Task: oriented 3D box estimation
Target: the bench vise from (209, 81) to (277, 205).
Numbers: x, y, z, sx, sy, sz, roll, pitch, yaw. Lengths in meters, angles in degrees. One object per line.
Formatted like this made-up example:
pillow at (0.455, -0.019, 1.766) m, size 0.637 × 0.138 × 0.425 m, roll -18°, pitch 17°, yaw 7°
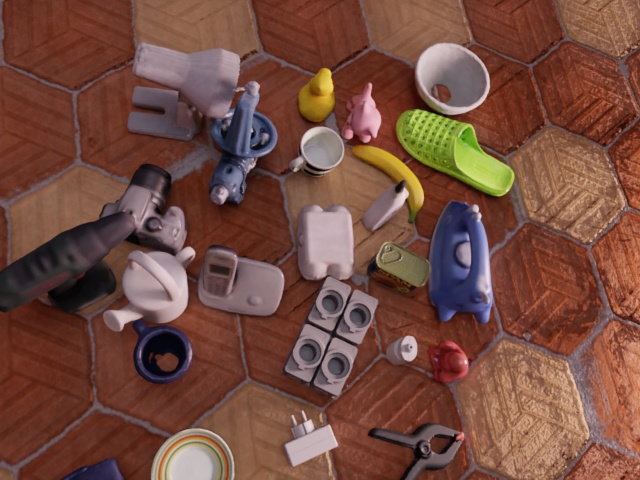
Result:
bench vise at (-0.135, -0.168, 1.021) m, size 0.121 × 0.219 × 0.207 m, roll 3°, pitch 71°, yaw -10°

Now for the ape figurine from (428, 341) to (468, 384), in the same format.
ape figurine at (0.238, 0.222, 1.034) m, size 0.076 × 0.092 × 0.078 m, roll 31°, pitch 69°, yaw 1°

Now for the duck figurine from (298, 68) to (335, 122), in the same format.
duck figurine at (-0.002, -0.300, 1.162) m, size 0.077 × 0.086 × 0.104 m, roll 18°, pitch 69°, yaw -5°

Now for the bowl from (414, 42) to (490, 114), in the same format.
bowl at (0.273, -0.334, 1.234) m, size 0.167 × 0.074 × 0.167 m, roll 3°, pitch 71°, yaw -10°

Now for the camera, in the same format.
camera at (-0.300, -0.063, 1.017) m, size 0.143 × 0.100 × 0.137 m, roll 18°, pitch 69°, yaw -5°

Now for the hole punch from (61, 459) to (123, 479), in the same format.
hole punch at (-0.347, 0.393, 0.862) m, size 0.109 × 0.091 × 0.101 m, roll -27°, pitch 79°, yaw -18°

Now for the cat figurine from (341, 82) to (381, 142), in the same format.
cat figurine at (0.089, -0.253, 1.147) m, size 0.067 × 0.117 × 0.128 m, roll 11°, pitch 70°, yaw -7°

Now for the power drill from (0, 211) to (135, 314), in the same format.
power drill at (-0.390, 0.045, 0.906) m, size 0.230 × 0.208 × 0.075 m, roll -30°, pitch 80°, yaw -18°

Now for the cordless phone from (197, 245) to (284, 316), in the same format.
cordless phone at (-0.131, 0.062, 0.964) m, size 0.147 × 0.185 × 0.094 m, roll 9°, pitch 70°, yaw -8°

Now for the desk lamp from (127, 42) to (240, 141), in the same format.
desk lamp at (-0.250, -0.268, 1.034) m, size 0.203 × 0.213 × 0.118 m, roll 6°, pitch 71°, yaw -9°

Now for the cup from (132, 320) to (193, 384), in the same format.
cup at (-0.265, 0.185, 0.945) m, size 0.092 × 0.095 × 0.117 m, roll -42°, pitch 84°, yaw -20°

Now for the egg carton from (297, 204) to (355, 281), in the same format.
egg carton at (0.010, 0.004, 1.073) m, size 0.107 × 0.069 × 0.150 m, roll 0°, pitch 72°, yaw -11°

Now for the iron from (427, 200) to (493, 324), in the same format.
iron at (0.278, 0.022, 1.081) m, size 0.119 × 0.141 × 0.258 m, roll 4°, pitch 71°, yaw -10°

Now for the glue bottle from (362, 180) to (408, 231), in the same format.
glue bottle at (0.131, -0.073, 1.066) m, size 0.078 × 0.173 × 0.037 m, roll -35°, pitch 81°, yaw -19°

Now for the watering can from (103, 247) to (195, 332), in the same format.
watering can at (-0.270, 0.076, 0.927) m, size 0.101 × 0.194 × 0.173 m, roll 21°, pitch 69°, yaw -3°
